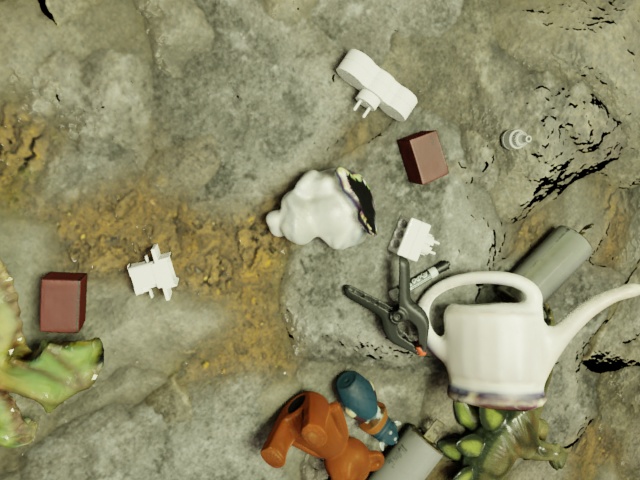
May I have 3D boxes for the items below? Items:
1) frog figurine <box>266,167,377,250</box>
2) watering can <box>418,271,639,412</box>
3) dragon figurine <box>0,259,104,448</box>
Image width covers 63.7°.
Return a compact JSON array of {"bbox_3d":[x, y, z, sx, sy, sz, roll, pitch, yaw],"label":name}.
[{"bbox_3d":[0.002,-0.041,0.815,0.158,0.125,0.135,-23,116,27],"label":"frog figurine"},{"bbox_3d":[0.325,0.163,0.831,0.347,0.104,0.225,-2,85,25],"label":"watering can"},{"bbox_3d":[-0.406,0.124,0.686,0.242,0.124,0.404,22,110,-14],"label":"dragon figurine"}]
